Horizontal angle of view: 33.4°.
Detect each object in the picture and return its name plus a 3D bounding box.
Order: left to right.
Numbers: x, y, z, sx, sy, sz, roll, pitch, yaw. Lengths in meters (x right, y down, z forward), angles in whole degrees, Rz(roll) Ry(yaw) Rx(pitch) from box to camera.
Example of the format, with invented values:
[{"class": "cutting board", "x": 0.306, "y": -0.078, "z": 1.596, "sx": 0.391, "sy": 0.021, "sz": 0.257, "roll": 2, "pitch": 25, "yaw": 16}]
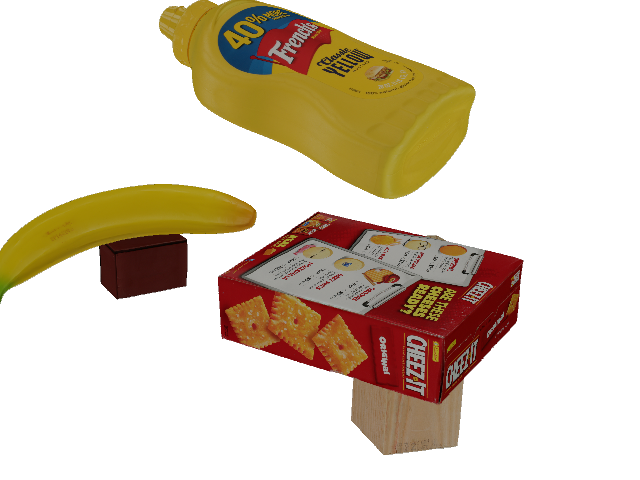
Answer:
[{"class": "banana", "x": -0.147, "y": -0.005, "z": 0.755, "sx": 0.197, "sy": 0.070, "sz": 0.037, "roll": -20, "pitch": -25, "yaw": -12}, {"class": "foam brick", "x": -0.180, "y": 0.021, "z": 1.086, "sx": 0.078, "sy": 0.051, "sz": 0.053, "roll": -10, "pitch": 21, "yaw": -28}, {"class": "mustard bottle", "x": -0.015, "y": -0.093, "z": 0.611, "sx": 0.192, "sy": 0.058, "sz": 0.096, "roll": 28, "pitch": 43, "yaw": 23}, {"class": "cracker box", "x": 0.044, "y": 0.052, "z": 0.925, "sx": 0.214, "sy": 0.072, "sz": 0.163, "roll": 14, "pitch": 29, "yaw": 29}, {"class": "wood block", "x": 0.094, "y": 0.106, "z": 1.111, "sx": 0.090, "sy": 0.206, "sz": 0.091, "roll": -3, "pitch": 16, "yaw": -20}]
